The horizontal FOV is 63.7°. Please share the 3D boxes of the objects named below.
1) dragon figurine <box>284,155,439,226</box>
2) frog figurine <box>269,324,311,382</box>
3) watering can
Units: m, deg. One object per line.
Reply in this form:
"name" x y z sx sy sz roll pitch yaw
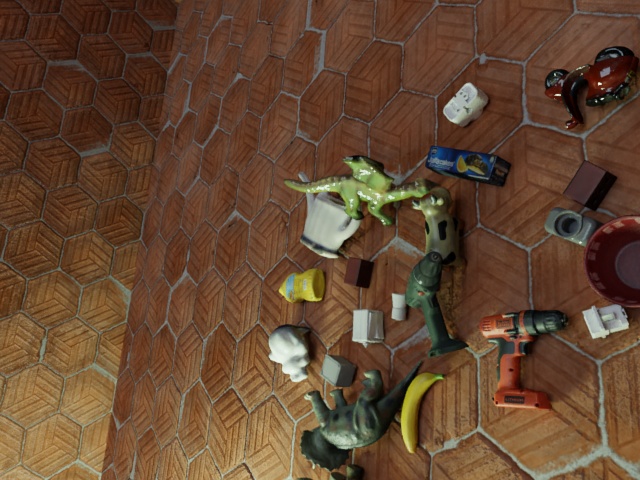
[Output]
"dragon figurine" 0.099 -0.156 1.339 0.238 0.410 0.125 95 -172 -63
"frog figurine" -0.092 0.338 1.534 0.136 0.121 0.163 -18 51 26
"watering can" 0.005 -0.079 1.571 0.351 0.103 0.223 31 102 51
